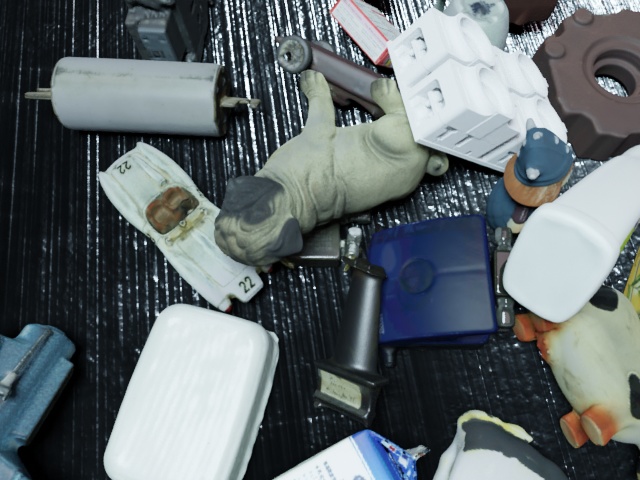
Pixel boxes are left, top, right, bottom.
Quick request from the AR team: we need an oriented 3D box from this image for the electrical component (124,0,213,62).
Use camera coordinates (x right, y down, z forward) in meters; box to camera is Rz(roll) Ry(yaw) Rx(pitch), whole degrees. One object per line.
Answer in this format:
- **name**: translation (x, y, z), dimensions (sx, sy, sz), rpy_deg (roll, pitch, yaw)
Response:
- **electrical component**: translation (-0.165, -0.257, 0.589), dimensions (0.058, 0.114, 0.134), rpy_deg (3, 69, 6)

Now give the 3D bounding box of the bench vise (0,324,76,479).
- **bench vise**: translation (-0.324, 0.145, 0.422), dimensions (0.240, 0.129, 0.223), rpy_deg (26, 63, -8)

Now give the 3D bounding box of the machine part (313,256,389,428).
- **machine part**: translation (0.030, 0.084, 0.467), dimensions (0.039, 0.084, 0.138), rpy_deg (12, 83, -35)

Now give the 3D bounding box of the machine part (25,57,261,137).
- **machine part**: translation (-0.185, -0.151, 0.569), dimensions (0.243, 0.079, 0.079), rpy_deg (2, 69, 1)

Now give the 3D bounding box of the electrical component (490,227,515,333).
- **electrical component**: translation (0.169, 0.037, 0.498), dimensions (0.021, 0.063, 0.094), rpy_deg (0, 75, 12)

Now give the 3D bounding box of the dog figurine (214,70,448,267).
- **dog figurine**: translation (0.014, -0.041, 0.482), dimensions (0.173, 0.121, 0.190), rpy_deg (11, 56, 18)

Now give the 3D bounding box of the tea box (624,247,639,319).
- **tea box**: translation (0.349, 0.006, 0.492), dimensions (0.068, 0.098, 0.169), rpy_deg (27, 70, 9)

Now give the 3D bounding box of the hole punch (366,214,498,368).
- **hole punch**: translation (0.100, 0.040, 0.487), dimensions (0.116, 0.092, 0.142), rpy_deg (-2, 72, 4)

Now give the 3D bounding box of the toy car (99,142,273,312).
- **toy car**: translation (-0.132, -0.015, 0.526), dimensions (0.202, 0.056, 0.073), rpy_deg (42, 75, 15)

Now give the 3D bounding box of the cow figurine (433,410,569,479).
- **cow figurine**: translation (0.177, 0.213, 0.431), dimensions (0.167, 0.068, 0.098), rpy_deg (28, 66, 10)

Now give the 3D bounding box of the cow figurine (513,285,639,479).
- **cow figurine**: translation (0.268, 0.127, 0.455), dimensions (0.127, 0.085, 0.195), rpy_deg (-20, 67, -5)

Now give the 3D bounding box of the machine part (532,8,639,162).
- **machine part**: translation (0.319, -0.170, 0.582), dimensions (0.179, 0.056, 0.179), rpy_deg (0, 70, 0)

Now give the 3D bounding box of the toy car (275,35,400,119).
- **toy car**: translation (0.041, -0.163, 0.568), dimensions (0.202, 0.089, 0.053), rpy_deg (28, 116, 12)

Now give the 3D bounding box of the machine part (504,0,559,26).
- **machine part**: translation (0.211, -0.355, 0.577), dimensions (0.087, 0.201, 0.201), rpy_deg (-3, 69, 3)

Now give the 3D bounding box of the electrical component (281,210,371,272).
- **electrical component**: translation (-0.002, -0.002, 0.525), dimensions (0.102, 0.045, 0.078), rpy_deg (6, 70, 3)

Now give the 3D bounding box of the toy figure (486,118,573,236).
- **toy figure**: translation (0.189, -0.052, 0.485), dimensions (0.058, 0.154, 0.064), rpy_deg (-18, 69, -4)

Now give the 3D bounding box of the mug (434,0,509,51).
- **mug**: translation (0.156, -0.222, 0.576), dimensions (0.081, 0.107, 0.109), rpy_deg (-14, 72, -6)
